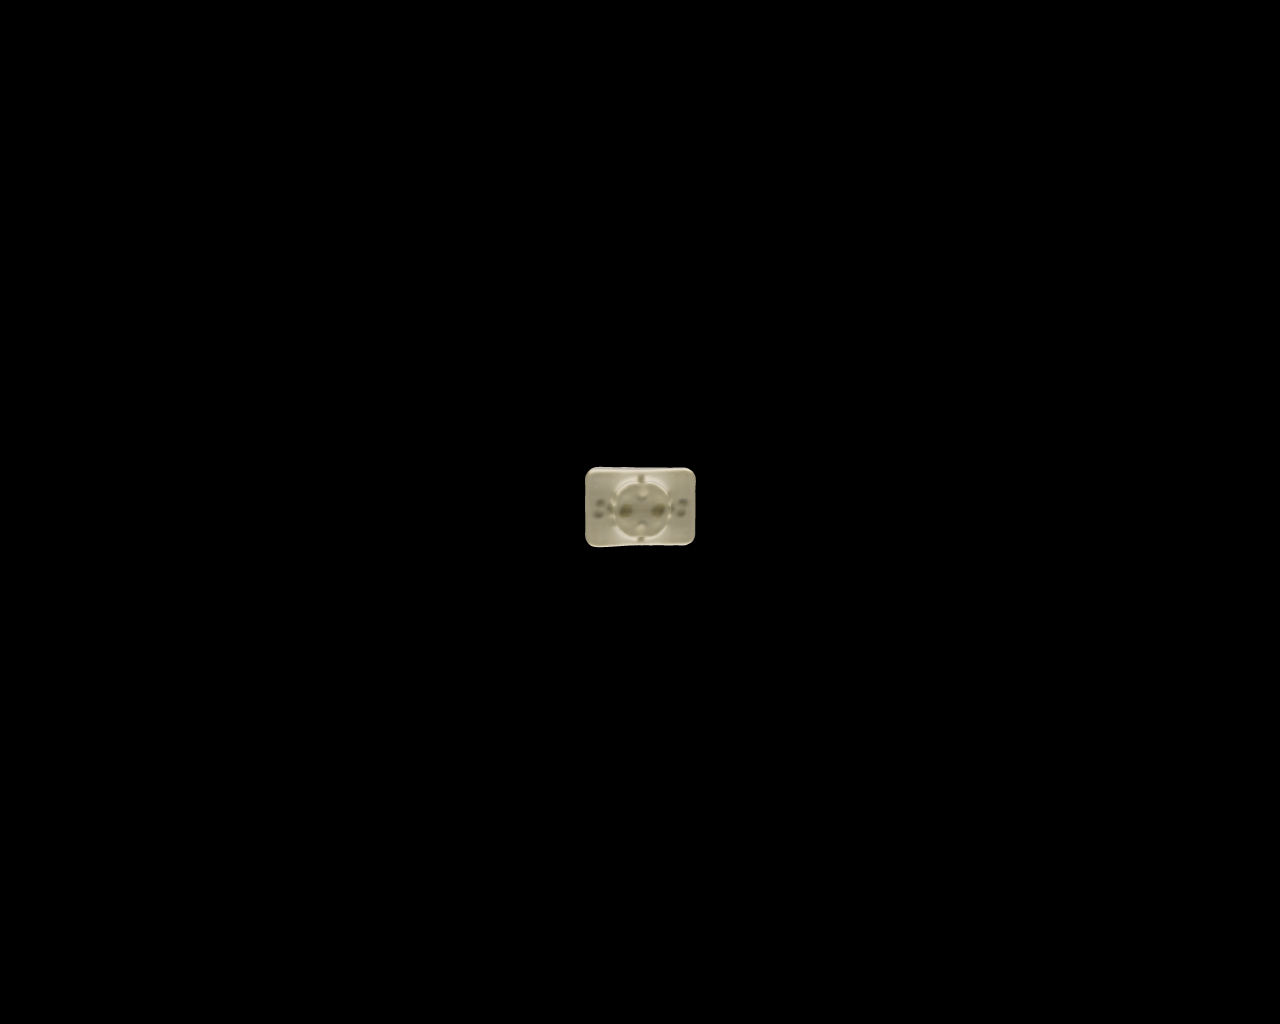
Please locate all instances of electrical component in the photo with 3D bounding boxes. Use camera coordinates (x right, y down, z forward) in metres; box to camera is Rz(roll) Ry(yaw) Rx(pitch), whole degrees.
[{"bbox_3d":[0.001,-0.003,0.650,0.066,0.047,0.077,0,4,-2],"label":"electrical component"}]
